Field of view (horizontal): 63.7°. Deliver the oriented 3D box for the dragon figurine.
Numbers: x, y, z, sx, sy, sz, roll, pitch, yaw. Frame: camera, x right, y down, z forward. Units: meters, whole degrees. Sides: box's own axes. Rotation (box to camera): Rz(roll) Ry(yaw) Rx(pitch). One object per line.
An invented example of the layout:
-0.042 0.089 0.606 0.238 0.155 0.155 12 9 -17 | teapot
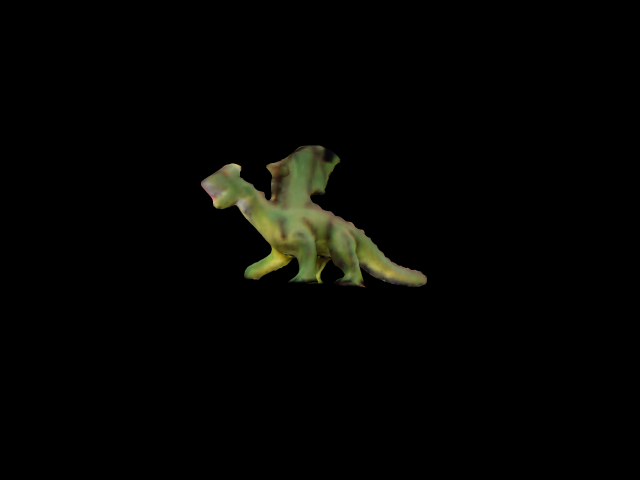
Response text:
0.003 -0.043 0.850 0.410 0.245 0.121 4 -10 -28 | dragon figurine
